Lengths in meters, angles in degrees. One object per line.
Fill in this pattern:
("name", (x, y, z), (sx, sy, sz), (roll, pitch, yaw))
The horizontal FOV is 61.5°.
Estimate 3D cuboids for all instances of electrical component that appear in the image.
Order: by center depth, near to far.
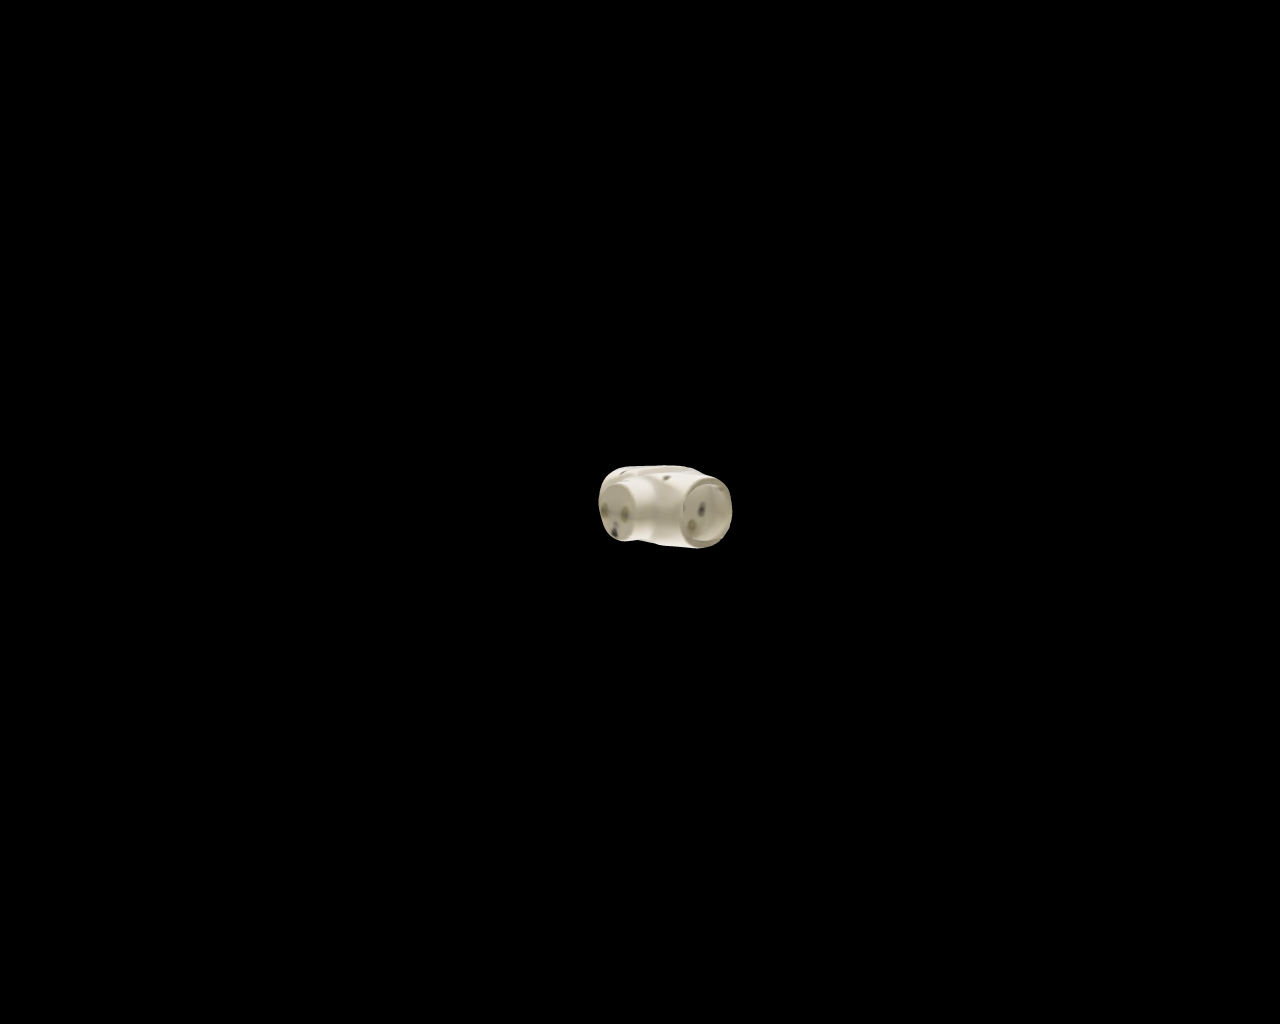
("electrical component", (0.001, -0.003, 0.650), (0.079, 0.043, 0.077), (-7, 12, -39))
